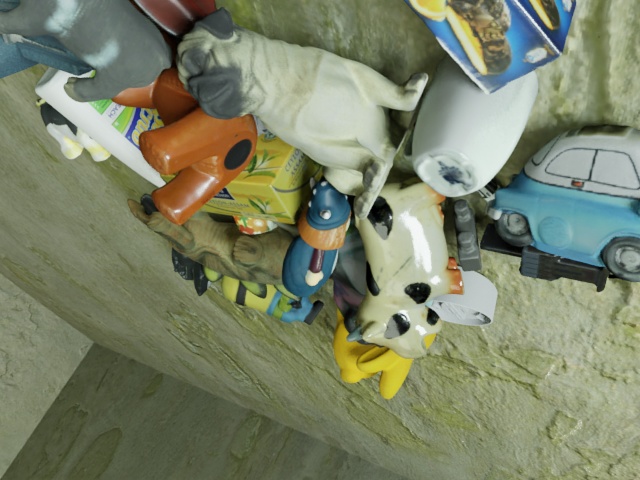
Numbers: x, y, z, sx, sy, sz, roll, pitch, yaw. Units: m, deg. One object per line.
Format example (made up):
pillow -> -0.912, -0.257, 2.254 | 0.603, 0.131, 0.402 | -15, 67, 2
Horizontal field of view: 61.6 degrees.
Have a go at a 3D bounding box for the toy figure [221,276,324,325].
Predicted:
toy figure -> -0.086, 0.094, 0.945 | 0.180, 0.089, 0.082 | 30, 148, 0

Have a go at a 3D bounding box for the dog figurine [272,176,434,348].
dog figurine -> 0.031, 0.020, 0.676 | 0.219, 0.108, 0.191 | 34, 134, -3

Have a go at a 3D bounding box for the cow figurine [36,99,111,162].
cow figurine -> -0.308, -0.161, 0.728 | 0.168, 0.068, 0.098 | 8, 141, 32

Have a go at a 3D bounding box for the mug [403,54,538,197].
mug -> 0.106, -0.087, 0.424 | 0.080, 0.107, 0.110 | 44, 147, -26

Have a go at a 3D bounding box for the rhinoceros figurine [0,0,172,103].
rhinoceros figurine -> -0.190, -0.186, 0.386 | 0.112, 0.073, 0.190 | -6, 138, 34

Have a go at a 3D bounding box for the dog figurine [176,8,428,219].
dog figurine -> -0.018, -0.115, 0.476 | 0.191, 0.121, 0.172 | 25, 167, 7

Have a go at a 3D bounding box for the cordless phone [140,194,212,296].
cordless phone -> -0.254, 0.003, 0.975 | 0.184, 0.089, 0.146 | 38, 154, 4

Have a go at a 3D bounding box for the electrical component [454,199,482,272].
electrical component -> 0.158, -0.002, 0.575 | 0.021, 0.063, 0.094 | -9, 155, 19

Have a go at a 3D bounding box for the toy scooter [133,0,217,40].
toy scooter -> -0.110, -0.219, 0.420 | 0.184, 0.075, 0.135 | 1, 138, 45

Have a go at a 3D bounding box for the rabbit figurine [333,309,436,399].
rabbit figurine -> 0.102, 0.155, 0.841 | 0.173, 0.162, 0.121 | -24, 113, 36

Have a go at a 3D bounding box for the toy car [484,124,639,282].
toy car -> 0.221, -0.039, 0.422 | 0.162, 0.109, 0.102 | 20, 119, 34

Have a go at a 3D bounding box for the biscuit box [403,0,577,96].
biscuit box -> 0.072, -0.186, 0.330 | 0.202, 0.063, 0.059 | 38, 150, -20

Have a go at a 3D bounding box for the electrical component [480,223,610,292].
electrical component -> 0.216, -0.003, 0.511 | 0.119, 0.075, 0.047 | 17, 152, 27

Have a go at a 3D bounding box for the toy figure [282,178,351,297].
toy figure -> -0.003, -0.003, 0.570 | 0.064, 0.058, 0.154 | 48, 138, 24

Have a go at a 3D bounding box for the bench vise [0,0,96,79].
bench vise -> -0.287, -0.259, 0.483 | 0.224, 0.129, 0.240 | 29, 134, 23

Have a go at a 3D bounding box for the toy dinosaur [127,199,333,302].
toy dinosaur -> -0.094, 0.017, 0.814 | 0.472, 0.105, 0.198 | 18, 158, 18

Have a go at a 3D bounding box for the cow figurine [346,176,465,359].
cow figurine -> 0.081, 0.035, 0.561 | 0.127, 0.085, 0.194 | -10, 104, 12

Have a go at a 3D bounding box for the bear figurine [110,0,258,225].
bear figurine -> -0.159, -0.133, 0.527 | 0.196, 0.132, 0.120 | 41, 152, 13

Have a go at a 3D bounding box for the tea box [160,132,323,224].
tea box -> -0.088, -0.082, 0.623 | 0.170, 0.098, 0.068 | 6, 147, 32
